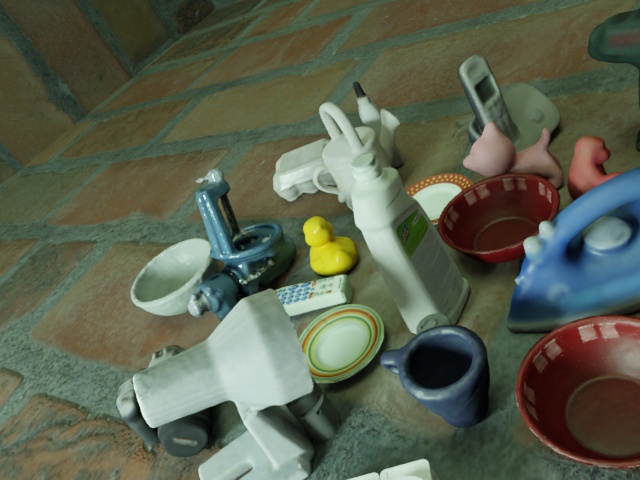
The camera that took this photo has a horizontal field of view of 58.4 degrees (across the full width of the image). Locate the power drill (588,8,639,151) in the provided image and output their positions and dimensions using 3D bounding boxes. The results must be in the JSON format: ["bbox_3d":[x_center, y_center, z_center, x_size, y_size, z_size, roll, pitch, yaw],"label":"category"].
[{"bbox_3d":[0.449,-0.204,0.720,0.076,0.209,0.228,-36,33,-8],"label":"power drill"}]

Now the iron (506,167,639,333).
[{"bbox_3d":[0.306,-0.002,0.622,0.258,0.142,0.118,-28,33,4],"label":"iron"}]

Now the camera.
[{"bbox_3d":[-0.200,0.219,0.763,0.143,0.101,0.136,-29,33,2],"label":"camera"}]

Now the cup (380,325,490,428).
[{"bbox_3d":[0.127,0.151,0.601,0.117,0.095,0.092,-3,42,35],"label":"cup"}]

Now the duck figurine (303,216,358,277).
[{"bbox_3d":[0.008,0.003,0.903,0.077,0.086,0.104,-38,33,-11],"label":"duck figurine"}]

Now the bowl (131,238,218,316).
[{"bbox_3d":[-0.243,0.077,1.012,0.167,0.075,0.167,-21,34,15],"label":"bowl"}]

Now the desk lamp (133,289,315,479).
[{"bbox_3d":[-0.085,0.180,0.620,0.203,0.214,0.117,-35,33,-7],"label":"desk lamp"}]

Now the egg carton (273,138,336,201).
[{"bbox_3d":[-0.021,-0.140,1.134,0.150,0.070,0.107,-19,34,17],"label":"egg carton"}]

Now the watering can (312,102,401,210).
[{"bbox_3d":[0.060,-0.155,0.975,0.100,0.194,0.173,14,53,48],"label":"watering can"}]

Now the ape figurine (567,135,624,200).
[{"bbox_3d":[0.360,-0.096,0.752,0.076,0.092,0.078,-18,35,19],"label":"ape figurine"}]

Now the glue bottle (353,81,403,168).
[{"bbox_3d":[0.098,-0.212,1.041,0.037,0.173,0.078,-28,33,4],"label":"glue bottle"}]

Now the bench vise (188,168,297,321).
[{"bbox_3d":[-0.133,0.014,0.876,0.121,0.220,0.207,-11,38,28],"label":"bench vise"}]

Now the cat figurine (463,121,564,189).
[{"bbox_3d":[0.275,-0.121,0.829,0.127,0.118,0.067,-17,35,20],"label":"cat figurine"}]

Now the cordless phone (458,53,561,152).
[{"bbox_3d":[0.287,-0.219,0.889,0.148,0.185,0.093,-44,35,-20],"label":"cordless phone"}]
